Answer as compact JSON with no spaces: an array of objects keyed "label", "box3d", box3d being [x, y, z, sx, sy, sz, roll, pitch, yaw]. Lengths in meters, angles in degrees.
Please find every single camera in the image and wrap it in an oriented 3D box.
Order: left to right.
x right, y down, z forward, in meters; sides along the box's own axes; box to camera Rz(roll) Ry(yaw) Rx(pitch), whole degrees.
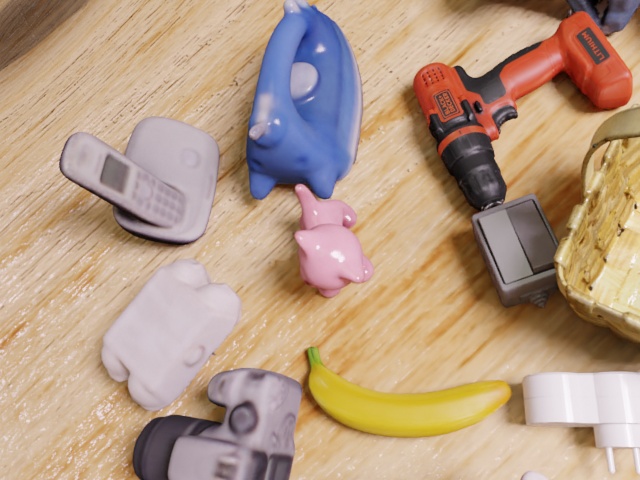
[{"label":"camera","box3d":[-0.100,0.185,0.526,0.136,0.101,0.143,3,70,21]}]

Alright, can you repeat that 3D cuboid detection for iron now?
[{"label":"iron","box3d":[-0.025,-0.177,0.625,0.118,0.142,0.258,1,69,20]}]

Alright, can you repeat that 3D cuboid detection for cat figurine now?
[{"label":"cat figurine","box3d":[0.005,0.002,0.554,0.067,0.118,0.127,-25,62,9]}]

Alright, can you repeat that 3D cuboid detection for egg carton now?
[{"label":"egg carton","box3d":[-0.154,0.097,0.599,0.107,0.069,0.150,34,83,28]}]

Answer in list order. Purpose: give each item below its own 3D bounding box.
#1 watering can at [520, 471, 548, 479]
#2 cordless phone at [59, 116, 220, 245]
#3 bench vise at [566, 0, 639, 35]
[{"label":"watering can","box3d":[0.085,0.220,0.392,0.100,0.194,0.173,31,82,28]},{"label":"cordless phone","box3d":[-0.192,-0.086,0.622,0.094,0.185,0.147,-3,68,19]},{"label":"bench vise","box3d":[0.242,-0.311,0.541,0.206,0.220,0.121,9,72,23]}]
